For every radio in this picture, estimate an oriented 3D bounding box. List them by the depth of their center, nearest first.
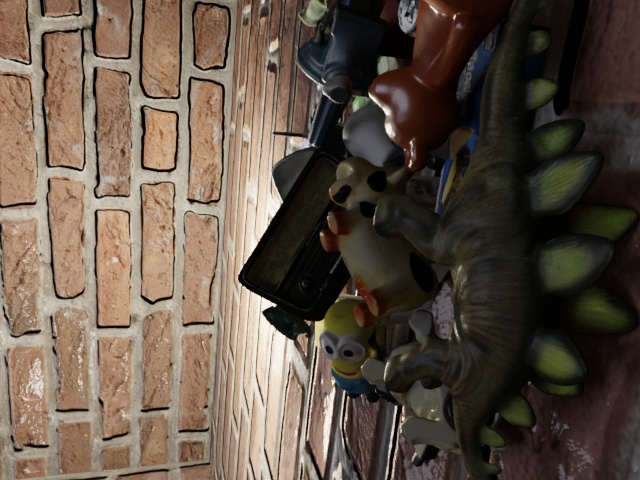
[{"bbox_3d":[-0.002,-0.002,0.772,0.229,0.131,0.073,-59,-12,-3],"label":"radio"}]

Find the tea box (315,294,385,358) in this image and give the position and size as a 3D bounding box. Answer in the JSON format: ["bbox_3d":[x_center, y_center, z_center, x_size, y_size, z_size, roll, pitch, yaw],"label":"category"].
[{"bbox_3d":[0.047,0.144,0.913,0.170,0.068,0.098,169,101,-71],"label":"tea box"}]

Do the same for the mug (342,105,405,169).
[{"bbox_3d":[0.085,-0.129,0.793,0.107,0.081,0.109,59,137,48],"label":"mug"}]

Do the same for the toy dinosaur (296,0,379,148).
[{"bbox_3d":[0.041,-0.365,0.885,0.192,0.131,0.404,135,130,-67],"label":"toy dinosaur"}]

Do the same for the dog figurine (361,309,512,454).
[{"bbox_3d":[0.138,0.184,0.631,0.172,0.121,0.190,54,175,27],"label":"dog figurine"}]

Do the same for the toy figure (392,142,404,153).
[{"bbox_3d":[0.134,-0.185,0.679,0.064,0.058,0.154,34,125,24],"label":"toy figure"}]

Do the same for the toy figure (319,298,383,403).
[{"bbox_3d":[0.048,0.158,0.760,0.179,0.082,0.089,69,-168,-45],"label":"toy figure"}]

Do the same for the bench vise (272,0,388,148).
[{"bbox_3d":[0.024,-0.212,0.739,0.240,0.129,0.224,116,156,-47],"label":"bench vise"}]

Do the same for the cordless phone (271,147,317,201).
[{"bbox_3d":[-0.047,-0.057,0.882,0.089,0.184,0.146,0,122,49],"label":"cordless phone"}]

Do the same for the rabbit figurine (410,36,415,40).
[{"bbox_3d":[0.110,-0.328,0.648,0.159,0.170,0.121,-42,33,7],"label":"rabbit figurine"}]

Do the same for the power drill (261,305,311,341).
[{"bbox_3d":[0.004,0.059,0.875,0.207,0.086,0.232,-57,12,-27],"label":"power drill"}]

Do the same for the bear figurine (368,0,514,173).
[{"bbox_3d":[0.091,-0.175,0.509,0.120,0.132,0.195,-72,6,-48],"label":"bear figurine"}]

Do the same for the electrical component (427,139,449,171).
[{"bbox_3d":[0.159,-0.126,0.627,0.078,0.045,0.102,33,127,36],"label":"electrical component"}]

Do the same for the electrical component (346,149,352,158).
[{"bbox_3d":[0.062,-0.094,0.874,0.048,0.075,0.119,-156,71,-72],"label":"electrical component"}]

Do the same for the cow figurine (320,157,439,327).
[{"bbox_3d":[0.069,-0.012,0.604,0.085,0.127,0.195,116,135,-58],"label":"cow figurine"}]

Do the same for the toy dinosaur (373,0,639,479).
[{"bbox_3d":[0.153,0.003,0.458,0.199,0.105,0.470,0,95,42],"label":"toy dinosaur"}]

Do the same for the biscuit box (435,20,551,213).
[{"bbox_3d":[0.173,-0.113,0.546,0.059,0.063,0.202,-140,53,-65],"label":"biscuit box"}]

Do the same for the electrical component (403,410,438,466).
[{"bbox_3d":[0.135,0.250,0.707,0.063,0.021,0.093,-112,29,-53],"label":"electrical component"}]
